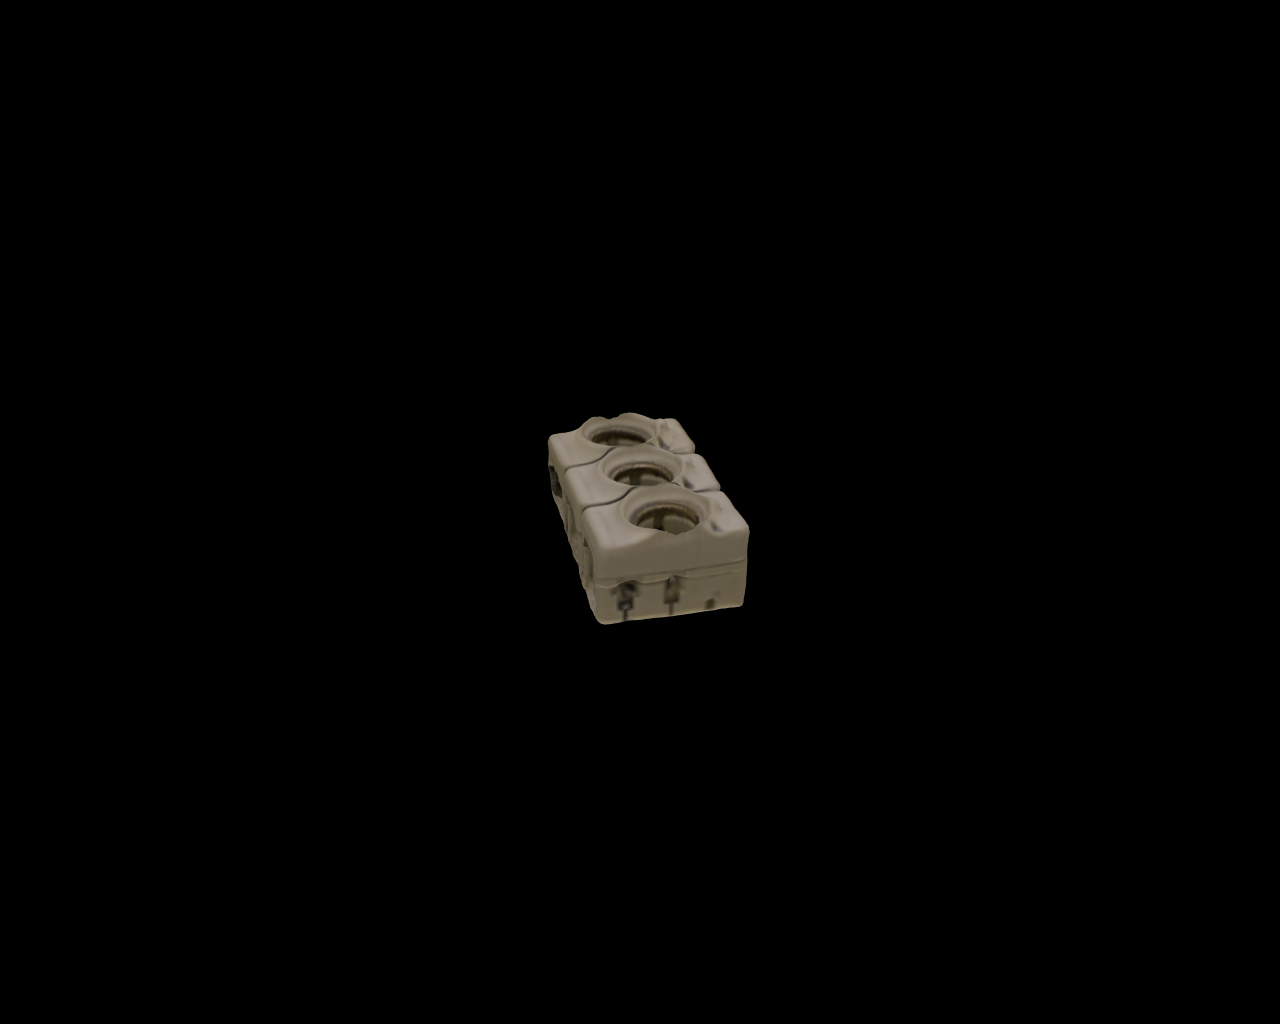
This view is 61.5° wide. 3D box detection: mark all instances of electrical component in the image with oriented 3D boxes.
[{"bbox_3d":[0.001,-0.003,0.650,0.089,0.061,0.150,-8,31,-13],"label":"electrical component"}]
